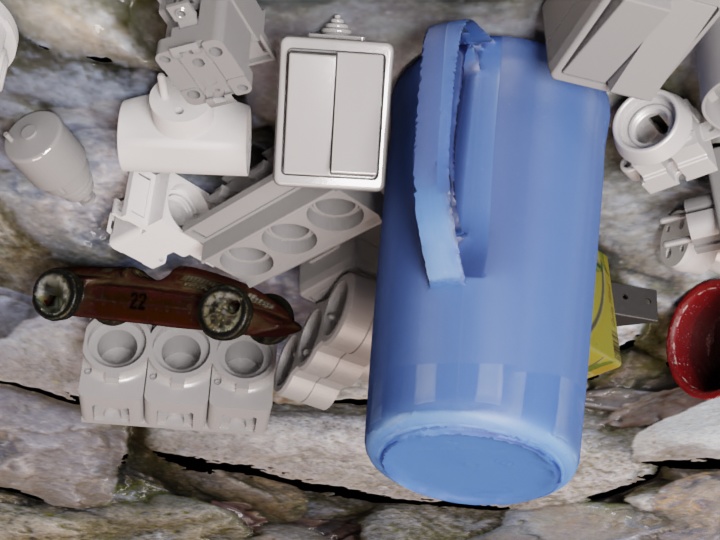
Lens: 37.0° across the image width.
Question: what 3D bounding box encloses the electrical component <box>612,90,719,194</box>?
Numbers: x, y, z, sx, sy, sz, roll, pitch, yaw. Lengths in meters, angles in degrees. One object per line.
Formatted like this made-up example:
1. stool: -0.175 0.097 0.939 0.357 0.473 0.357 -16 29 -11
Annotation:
1. electrical component: 0.184 -0.080 0.655 0.066 0.048 0.055 -20 150 29

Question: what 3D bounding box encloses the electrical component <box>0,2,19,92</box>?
1. electrical component: -0.233 -0.121 0.592 0.080 0.051 0.080 1 148 0

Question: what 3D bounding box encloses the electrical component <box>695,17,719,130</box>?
1. electrical component: 0.239 -0.115 0.600 0.099 0.064 0.099 6 161 2

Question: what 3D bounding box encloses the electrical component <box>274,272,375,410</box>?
1. electrical component: -0.002 0.057 0.759 0.074 0.052 0.138 21 144 -17

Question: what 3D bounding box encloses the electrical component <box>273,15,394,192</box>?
1. electrical component: -0.015 -0.093 0.596 0.062 0.096 0.061 3 -171 -3

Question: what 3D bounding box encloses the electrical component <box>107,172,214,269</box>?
1. electrical component: -0.136 -0.033 0.742 0.064 0.042 0.081 -21 142 37

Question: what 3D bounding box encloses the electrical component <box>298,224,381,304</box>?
1. electrical component: 0.000 0.000 0.773 0.096 0.061 0.062 27 140 -36

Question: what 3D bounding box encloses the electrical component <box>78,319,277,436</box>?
1. electrical component: -0.146 0.077 0.873 0.150 0.089 0.061 5 148 -7

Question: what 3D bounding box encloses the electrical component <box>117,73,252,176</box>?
1. electrical component: -0.106 -0.090 0.644 0.077 0.044 0.079 2 148 -2

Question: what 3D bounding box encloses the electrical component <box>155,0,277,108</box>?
1. electrical component: -0.080 -0.125 0.570 0.042 0.063 0.081 -10 147 18

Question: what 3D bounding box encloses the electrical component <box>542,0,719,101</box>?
1. electrical component: 0.138 -0.130 0.558 0.062 0.061 0.096 10 147 -15

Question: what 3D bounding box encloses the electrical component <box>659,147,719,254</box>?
1. electrical component: 0.232 -0.032 0.694 0.076 0.083 0.047 -13 145 22

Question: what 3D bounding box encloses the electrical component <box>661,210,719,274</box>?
1. electrical component: 0.246 -0.018 0.754 0.055 0.045 0.045 9 147 -12

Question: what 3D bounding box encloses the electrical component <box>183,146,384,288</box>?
1. electrical component: -0.045 -0.044 0.701 0.121 0.063 0.079 -25 140 36

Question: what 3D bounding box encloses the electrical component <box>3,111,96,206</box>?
1. electrical component: -0.193 -0.067 0.688 0.040 0.040 0.078 -8 148 14
